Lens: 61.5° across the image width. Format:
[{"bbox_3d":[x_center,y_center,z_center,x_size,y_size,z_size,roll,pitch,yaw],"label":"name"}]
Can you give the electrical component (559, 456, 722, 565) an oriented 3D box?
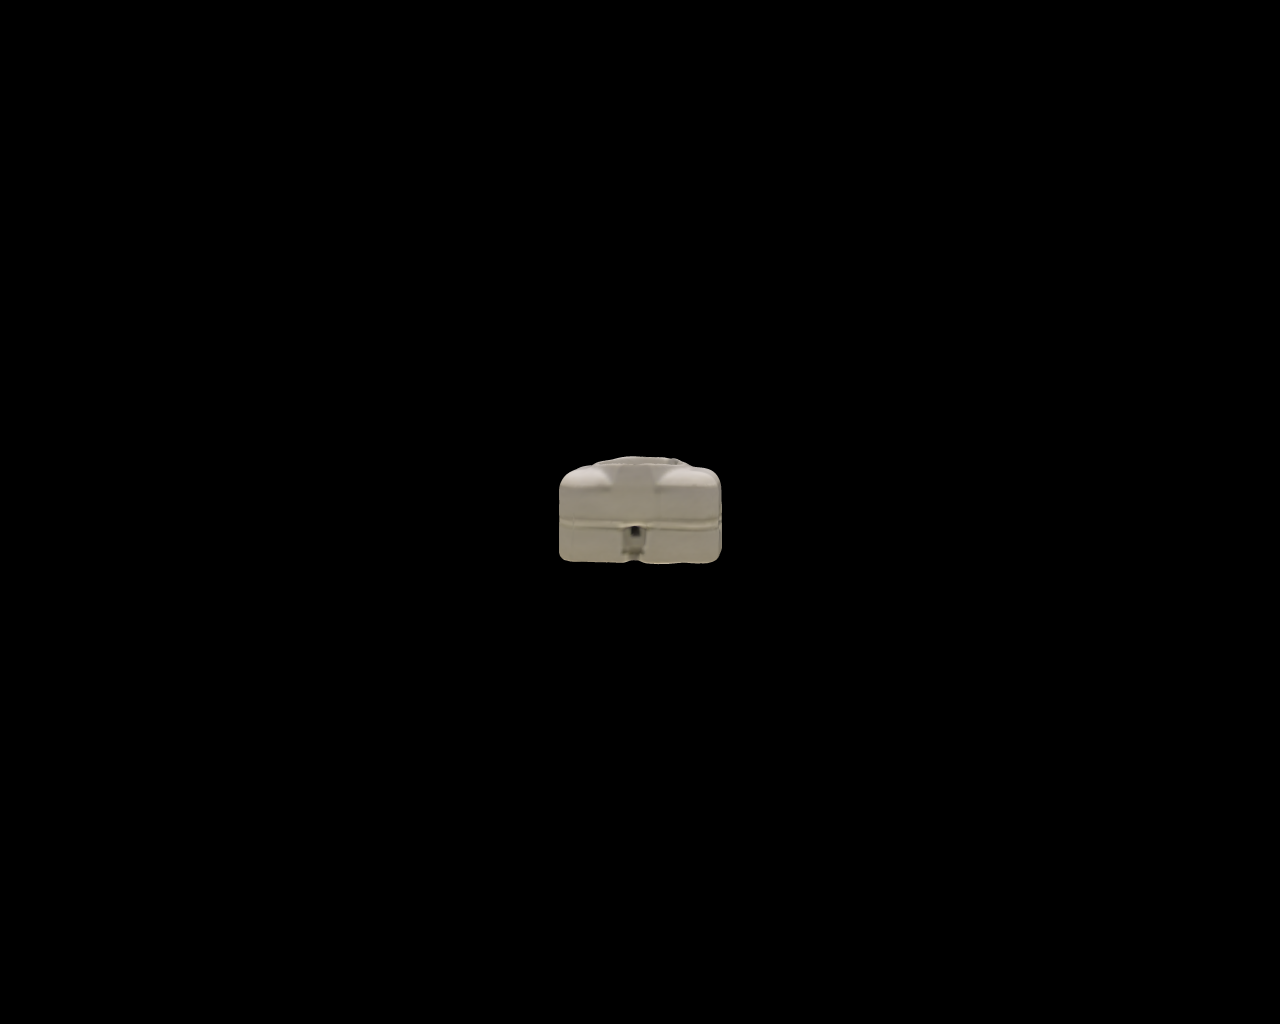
[{"bbox_3d":[0.001,-0.003,0.650,0.095,0.059,0.054,1,8,9],"label":"electrical component"}]
